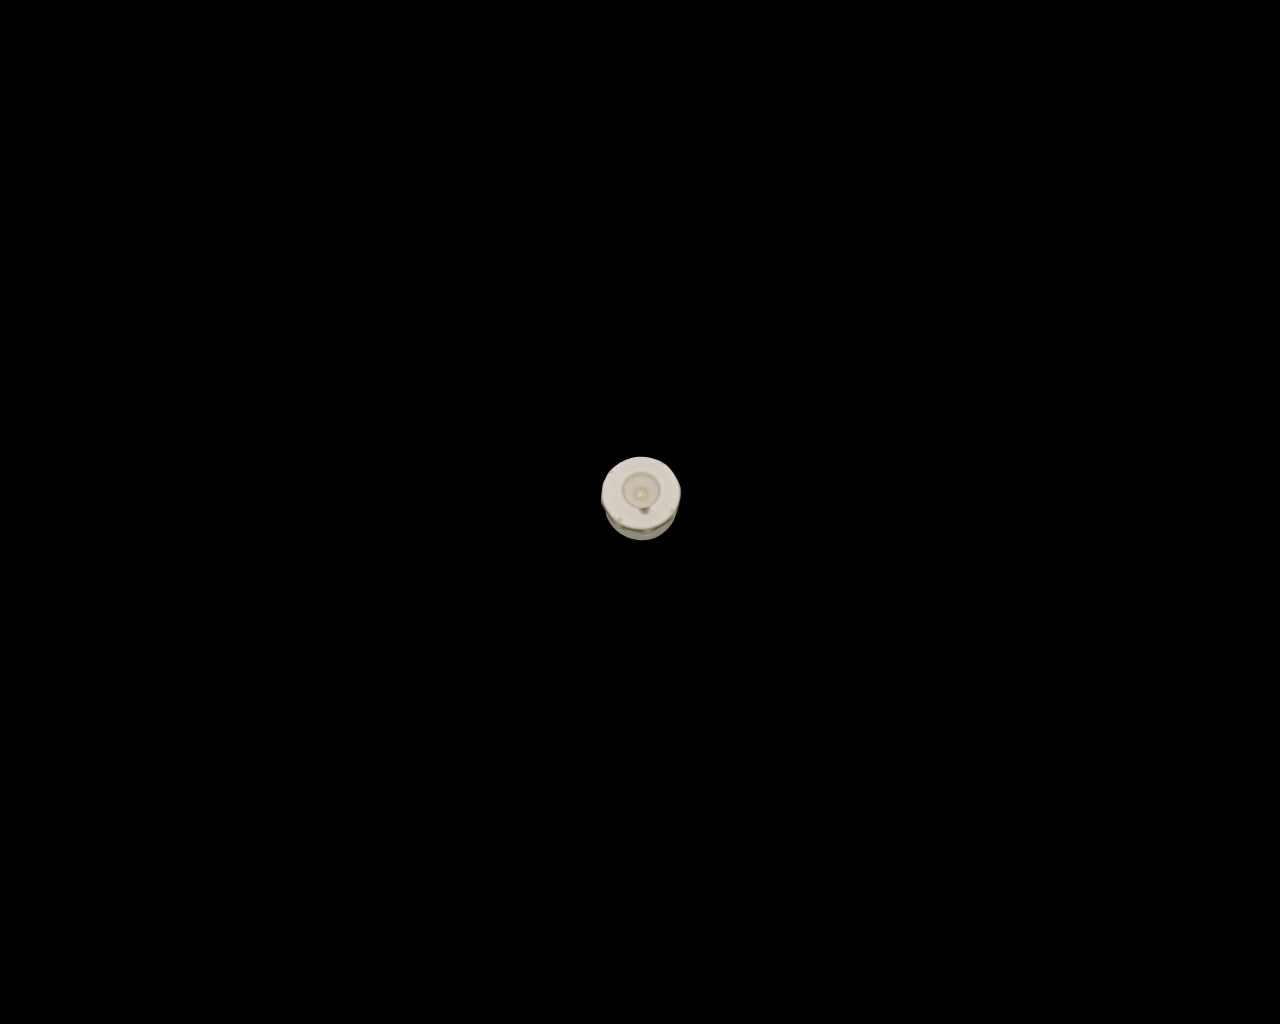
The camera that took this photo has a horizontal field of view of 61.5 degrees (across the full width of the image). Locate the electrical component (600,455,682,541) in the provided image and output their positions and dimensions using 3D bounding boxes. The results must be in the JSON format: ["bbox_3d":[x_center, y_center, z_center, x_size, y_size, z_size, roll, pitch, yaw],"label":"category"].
[{"bbox_3d":[0.001,-0.003,0.650,0.048,0.048,0.062,0,-21,0],"label":"electrical component"}]
